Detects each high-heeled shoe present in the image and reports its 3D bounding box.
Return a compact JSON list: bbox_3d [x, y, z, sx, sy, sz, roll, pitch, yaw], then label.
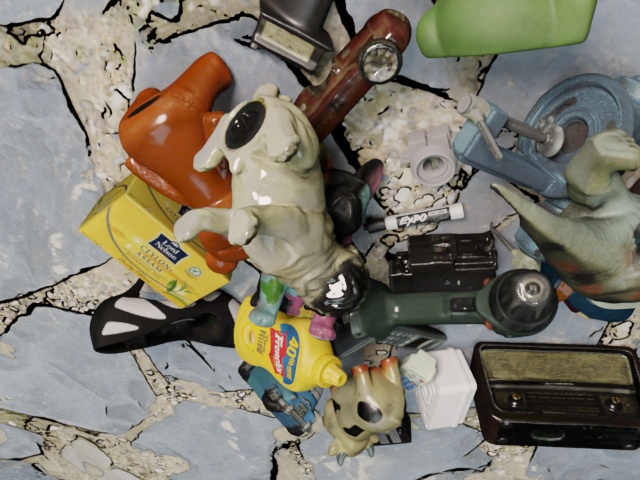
[{"bbox_3d":[-0.184,0.136,0.742,0.248,0.145,0.086,30,128,-17],"label":"high-heeled shoe"}]

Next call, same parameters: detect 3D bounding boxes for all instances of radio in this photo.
[{"bbox_3d":[0.338,0.219,0.764,0.230,0.131,0.073,0,133,7],"label":"radio"}]

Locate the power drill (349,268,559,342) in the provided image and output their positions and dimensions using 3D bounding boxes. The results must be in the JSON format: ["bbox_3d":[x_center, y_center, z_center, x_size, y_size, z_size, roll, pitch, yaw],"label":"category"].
[{"bbox_3d":[0.138,0.066,0.566,0.207,0.086,0.232,-10,164,22],"label":"power drill"}]

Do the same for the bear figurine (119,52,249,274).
[{"bbox_3d":[-0.110,-0.070,0.559,0.120,0.132,0.195,-24,123,24],"label":"bear figurine"}]

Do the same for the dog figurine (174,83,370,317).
[{"bbox_3d":[-0.014,-0.029,0.502,0.121,0.172,0.190,17,171,45],"label":"dog figurine"}]

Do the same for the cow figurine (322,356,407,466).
[{"bbox_3d":[0.059,0.251,0.779,0.085,0.127,0.195,-4,157,-26],"label":"cow figurine"}]

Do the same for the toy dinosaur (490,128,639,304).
[{"bbox_3d":[0.292,0.006,0.466,0.405,0.131,0.192,1,136,-11],"label":"toy dinosaur"}]

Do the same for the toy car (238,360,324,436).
[{"bbox_3d":[-0.047,0.214,0.818,0.103,0.162,0.109,-44,114,-14],"label":"toy car"}]

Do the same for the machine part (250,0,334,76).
[{"bbox_3d":[-0.011,-0.220,0.485,0.084,0.039,0.138,26,131,-5],"label":"machine part"}]

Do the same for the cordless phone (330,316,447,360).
[{"bbox_3d":[0.082,0.141,0.770,0.184,0.089,0.146,22,133,-37],"label":"cordless phone"}]

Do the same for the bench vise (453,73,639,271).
[{"bbox_3d":[0.213,-0.071,0.520,0.240,0.129,0.223,14,126,-29],"label":"bench vise"}]

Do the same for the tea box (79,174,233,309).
[{"bbox_3d":[-0.197,0.001,0.677,0.098,0.068,0.169,-30,121,29],"label":"tea box"}]

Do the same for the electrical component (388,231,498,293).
[{"bbox_3d":[0.155,0.050,0.688,0.134,0.058,0.114,-5,128,10],"label":"electrical component"}]

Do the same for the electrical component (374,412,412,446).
[{"bbox_3d":[0.121,0.330,0.942,0.075,0.048,0.119,-9,128,15],"label":"electrical component"}]

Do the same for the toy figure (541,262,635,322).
[{"bbox_3d":[0.318,0.059,0.675,0.154,0.064,0.058,22,168,-7],"label":"toy figure"}]

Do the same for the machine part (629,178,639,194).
[{"bbox_3d":[0.423,-0.017,0.598,0.179,0.056,0.179,4,130,4],"label":"machine part"}]

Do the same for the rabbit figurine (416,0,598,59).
[{"bbox_3d":[0.131,-0.238,0.424,0.159,0.121,0.170,0,113,16],"label":"rabbit figurine"}]

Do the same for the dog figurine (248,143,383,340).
[{"bbox_3d":[-0.001,-0.002,0.638,0.108,0.191,0.219,18,96,-6],"label":"dog figurine"}]

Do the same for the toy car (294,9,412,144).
[{"bbox_3d":[0.010,-0.136,0.521,0.053,0.089,0.202,33,128,-21],"label":"toy car"}]
